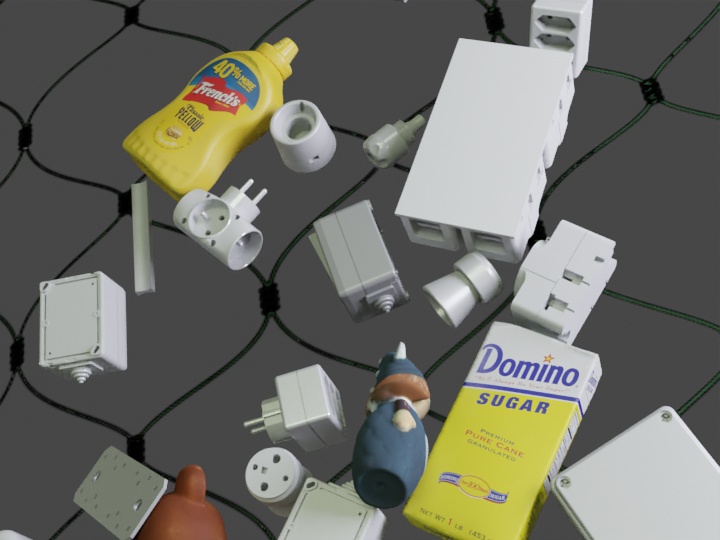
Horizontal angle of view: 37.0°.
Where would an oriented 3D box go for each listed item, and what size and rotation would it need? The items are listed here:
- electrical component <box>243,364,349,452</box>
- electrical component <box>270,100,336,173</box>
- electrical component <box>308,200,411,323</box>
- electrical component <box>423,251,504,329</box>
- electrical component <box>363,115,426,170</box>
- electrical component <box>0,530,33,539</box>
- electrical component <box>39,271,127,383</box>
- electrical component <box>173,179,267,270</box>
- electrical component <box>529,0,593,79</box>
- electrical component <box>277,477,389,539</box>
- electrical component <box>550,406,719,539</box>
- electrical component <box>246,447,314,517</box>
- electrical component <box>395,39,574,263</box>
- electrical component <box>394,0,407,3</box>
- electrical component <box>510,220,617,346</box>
[{"bbox_3d":[-0.057,0.120,0.882,0.077,0.065,0.047,-17,61,6],"label":"electrical component"},{"bbox_3d":[-0.055,-0.127,1.017,0.055,0.047,0.055,-6,63,12],"label":"electrical component"},{"bbox_3d":[0.000,0.000,0.930,0.061,0.061,0.096,-23,60,3],"label":"electrical component"},{"bbox_3d":[0.088,0.016,0.908,0.055,0.045,0.045,-37,61,-5],"label":"electrical component"},{"bbox_3d":[0.035,-0.122,0.998,0.061,0.035,0.035,-38,61,-8],"label":"electrical component"},{"bbox_3d":[-0.316,0.251,0.889,0.095,0.059,0.053,-14,61,8],"label":"electrical component"},{"bbox_3d":[-0.248,0.058,0.972,0.062,0.061,0.096,-10,67,10],"label":"electrical component"},{"bbox_3d":[-0.120,-0.051,0.997,0.077,0.044,0.079,36,77,27],"label":"electrical component"},{"bbox_3d":[0.190,-0.225,0.995,0.047,0.065,0.076,13,39,20],"label":"electrical component"},{"bbox_3d":[-0.021,0.208,0.831,0.062,0.061,0.096,19,70,23],"label":"electrical component"},{"bbox_3d":[0.214,0.175,0.787,0.109,0.056,0.108,-32,60,-3],"label":"electrical component"},{"bbox_3d":[-0.064,0.170,0.865,0.045,0.055,0.045,-6,63,12],"label":"electrical component"},{"bbox_3d":[0.115,-0.106,0.953,0.105,0.060,0.186,13,68,21],"label":"electrical component"},{"bbox_3d":[0.046,-0.357,1.081,0.062,0.089,0.150,17,70,22],"label":"electrical component"},{"bbox_3d":[0.165,0.011,0.886,0.056,0.050,0.089,26,74,25],"label":"electrical component"}]
